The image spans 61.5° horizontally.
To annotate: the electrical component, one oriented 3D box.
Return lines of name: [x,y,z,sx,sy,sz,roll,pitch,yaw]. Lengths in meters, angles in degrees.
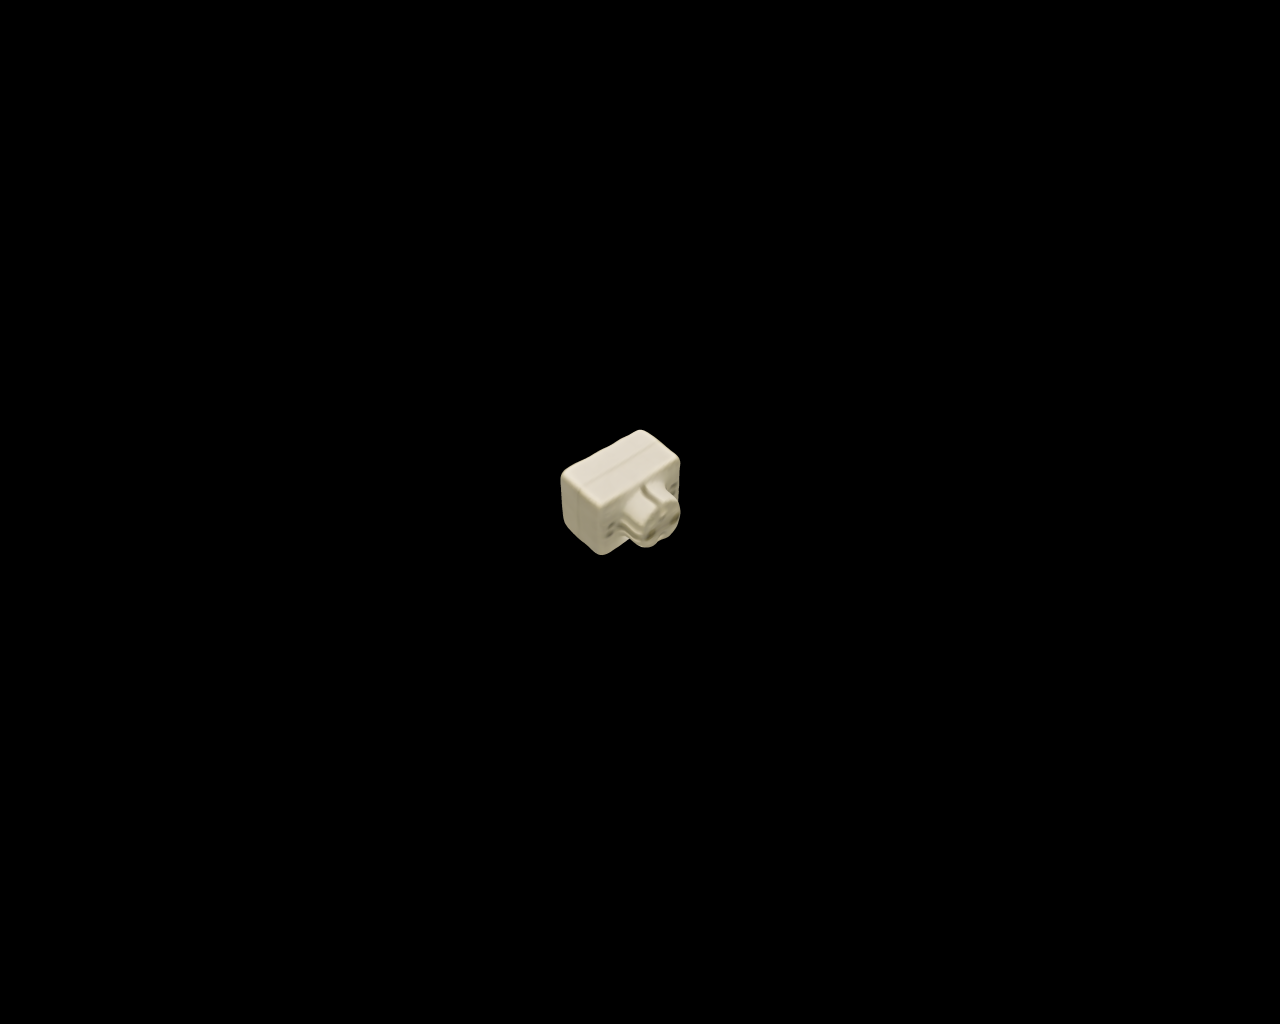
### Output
electrical component: [0.001,-0.003,0.650,0.066,0.047,0.077,-32,54,-27]
